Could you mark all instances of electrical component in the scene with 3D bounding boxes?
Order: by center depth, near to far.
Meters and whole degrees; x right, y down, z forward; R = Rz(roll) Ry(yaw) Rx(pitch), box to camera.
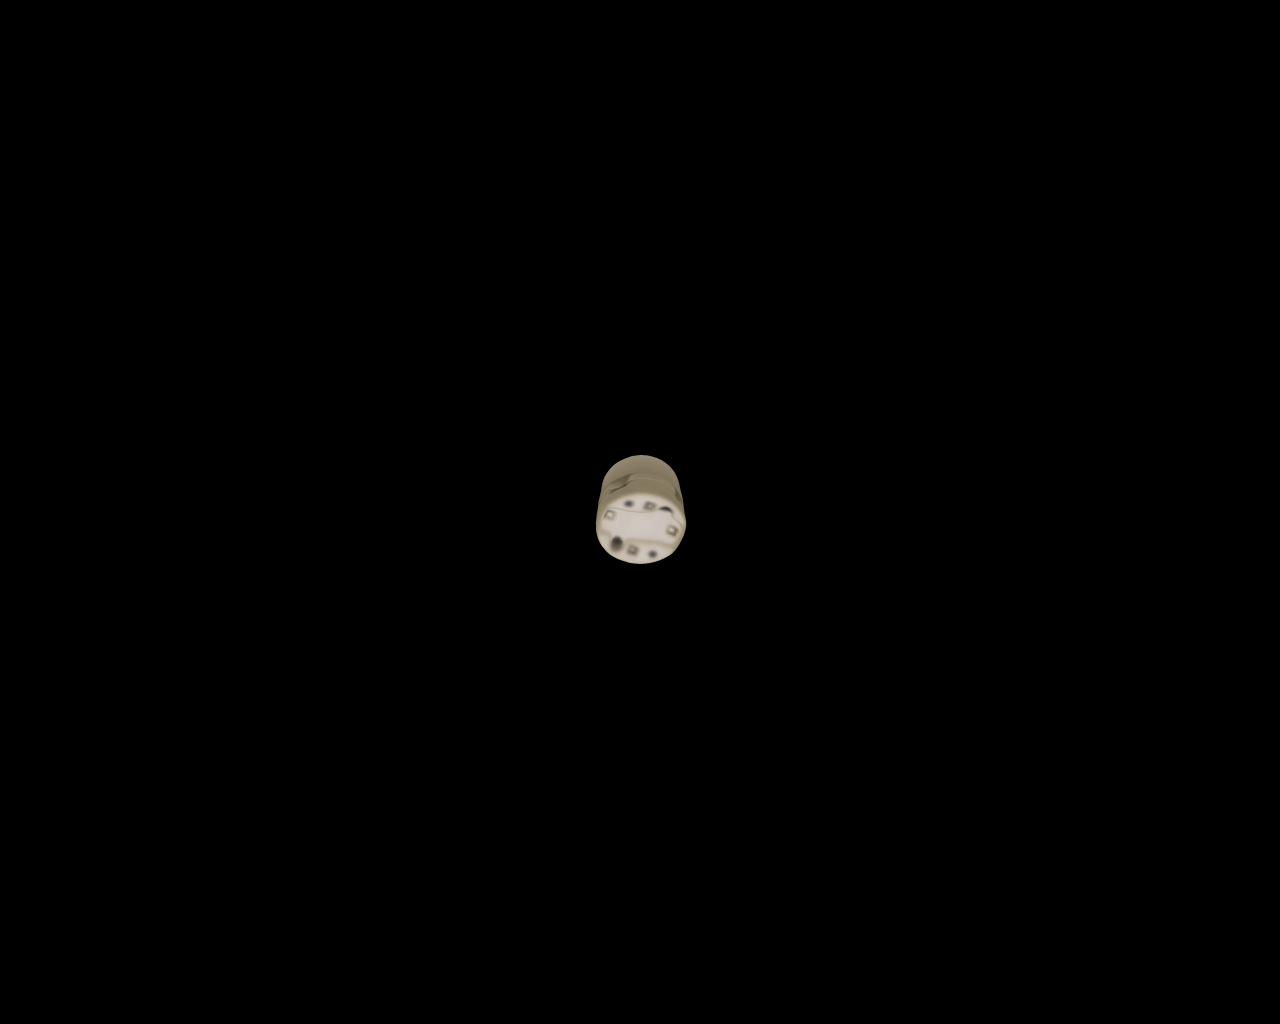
[{"bbox_3d":[0.001,-0.003,0.650,0.055,0.055,0.047,0,35,0],"label":"electrical component"}]
